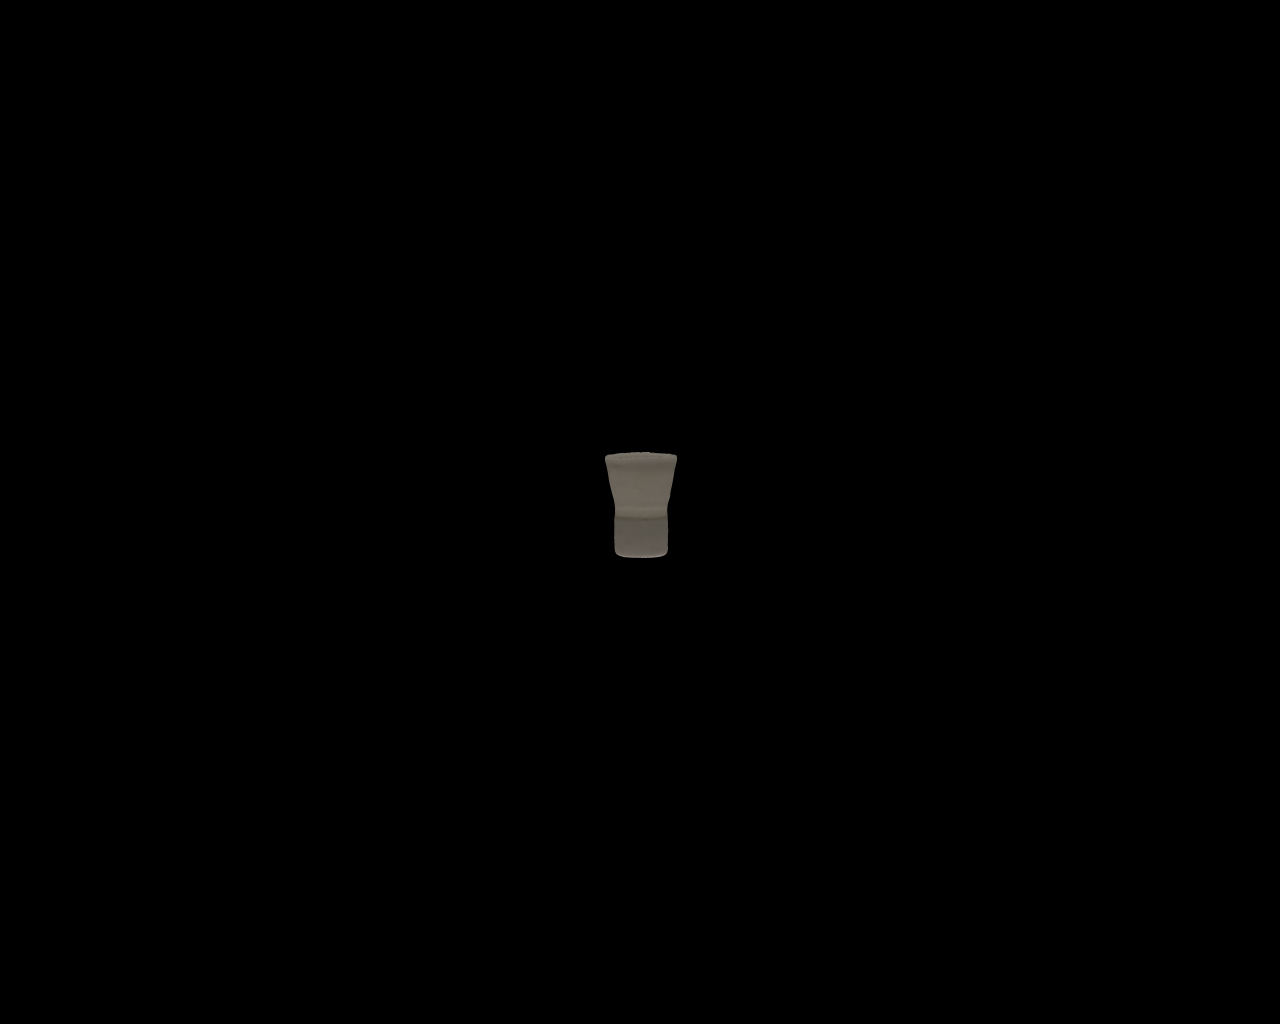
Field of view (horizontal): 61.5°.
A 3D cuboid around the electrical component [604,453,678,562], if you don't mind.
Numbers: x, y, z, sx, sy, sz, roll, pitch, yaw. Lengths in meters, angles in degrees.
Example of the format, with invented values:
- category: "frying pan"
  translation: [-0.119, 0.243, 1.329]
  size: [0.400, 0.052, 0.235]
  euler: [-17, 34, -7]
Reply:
- category: "electrical component"
  translation: [0.001, -0.003, 0.650]
  size: [0.044, 0.065, 0.044]
  euler: [0, 5, 0]
